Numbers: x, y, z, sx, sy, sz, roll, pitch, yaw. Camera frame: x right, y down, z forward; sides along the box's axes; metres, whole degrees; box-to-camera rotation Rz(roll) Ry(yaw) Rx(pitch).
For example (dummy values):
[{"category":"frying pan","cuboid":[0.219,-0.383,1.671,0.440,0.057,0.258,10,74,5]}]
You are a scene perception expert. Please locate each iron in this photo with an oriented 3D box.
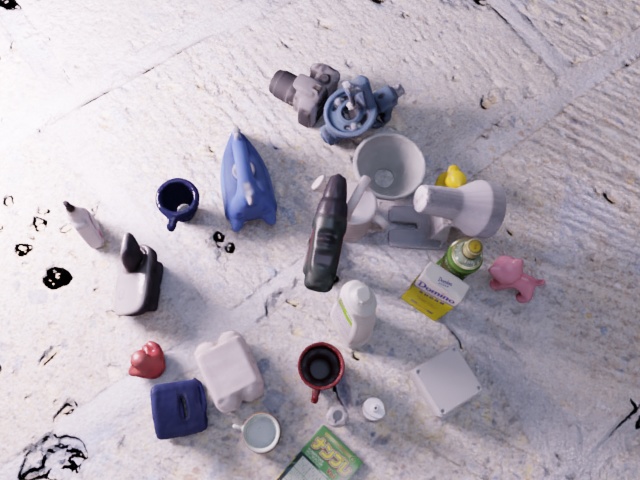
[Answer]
[{"category":"iron","cuboid":[-0.168,-0.156,1.249,0.119,0.141,0.258,-12,73,-8]}]

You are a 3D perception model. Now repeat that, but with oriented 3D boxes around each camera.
[{"category":"camera","cuboid":[-0.040,-0.364,1.351,0.136,0.101,0.143,29,72,6]}]

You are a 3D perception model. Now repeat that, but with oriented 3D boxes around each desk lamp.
[{"category":"desk lamp","cuboid":[0.261,-0.053,1.209,0.203,0.213,0.118,2,71,-3]}]

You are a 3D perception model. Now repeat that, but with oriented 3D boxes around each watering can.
[{"category":"watering can","cuboid":[0.063,-0.074,1.212,0.173,0.194,0.101,10,71,-1]}]

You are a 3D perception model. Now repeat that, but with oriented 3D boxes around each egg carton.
[{"category":"egg carton","cuboid":[-0.180,0.261,1.146,0.107,0.069,0.150,-26,75,-12]}]

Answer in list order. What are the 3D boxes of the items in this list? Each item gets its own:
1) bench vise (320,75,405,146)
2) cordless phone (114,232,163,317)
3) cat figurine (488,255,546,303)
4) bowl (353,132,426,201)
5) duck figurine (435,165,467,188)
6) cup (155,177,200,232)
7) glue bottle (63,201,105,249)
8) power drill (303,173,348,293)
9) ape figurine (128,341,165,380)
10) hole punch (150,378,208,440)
[{"category":"bench vise","cuboid":[0.094,-0.320,1.283,0.121,0.220,0.208,41,73,10]},{"category":"cordless phone","cuboid":[-0.377,0.069,1.134,0.094,0.185,0.147,0,71,-4]},{"category":"cat figurine","cuboid":[0.418,0.075,1.229,0.127,0.118,0.067,22,71,3]},{"category":"bowl","cuboid":[0.154,-0.157,1.310,0.167,0.075,0.167,1,71,-4]},{"category":"duck figurine","cuboid":[0.306,-0.120,1.303,0.077,0.086,0.104,-4,72,-5]},{"category":"cup","cuboid":[-0.302,-0.063,1.232,0.091,0.095,0.118,8,71,-1]},{"category":"glue bottle","cuboid":[-0.489,-0.041,1.169,0.037,0.173,0.078,-28,75,-12]},{"category":"power drill","cuboid":[0.011,0.004,1.174,0.075,0.208,0.230,10,71,-1]},{"category":"ape figurine","cuboid":[-0.345,0.239,1.129,0.078,0.092,0.076,-36,77,-15]},{"category":"hole punch","cuboid":[-0.270,0.324,1.106,0.101,0.091,0.108,-11,73,-8]}]
